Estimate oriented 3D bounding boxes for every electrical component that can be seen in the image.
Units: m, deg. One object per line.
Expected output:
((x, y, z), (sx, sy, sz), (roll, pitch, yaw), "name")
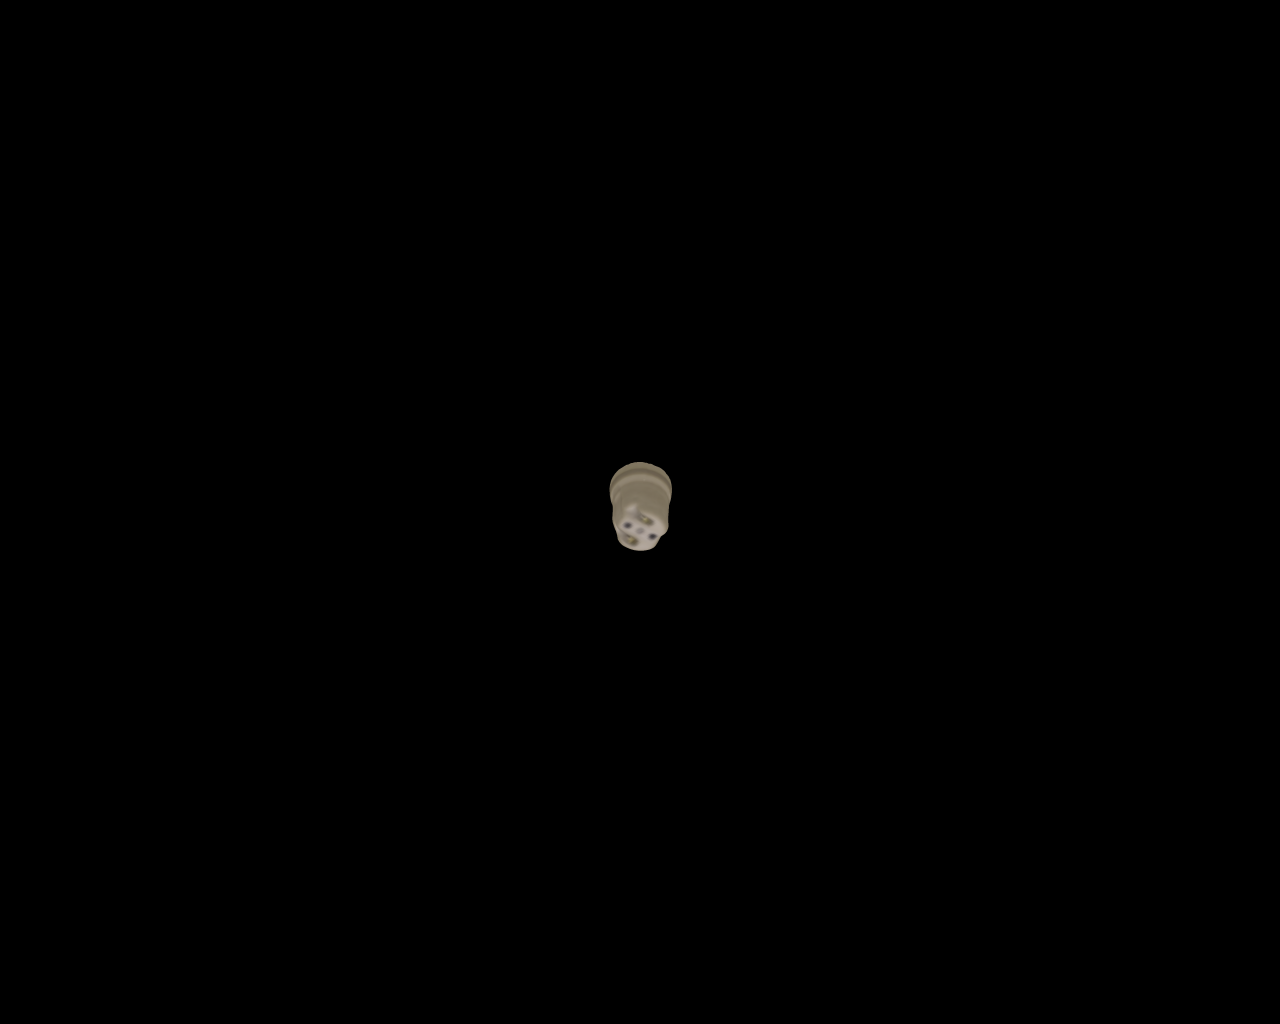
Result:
((0.001, -0.003, 0.650), (0.040, 0.040, 0.046), (0, 40, 0), "electrical component")
